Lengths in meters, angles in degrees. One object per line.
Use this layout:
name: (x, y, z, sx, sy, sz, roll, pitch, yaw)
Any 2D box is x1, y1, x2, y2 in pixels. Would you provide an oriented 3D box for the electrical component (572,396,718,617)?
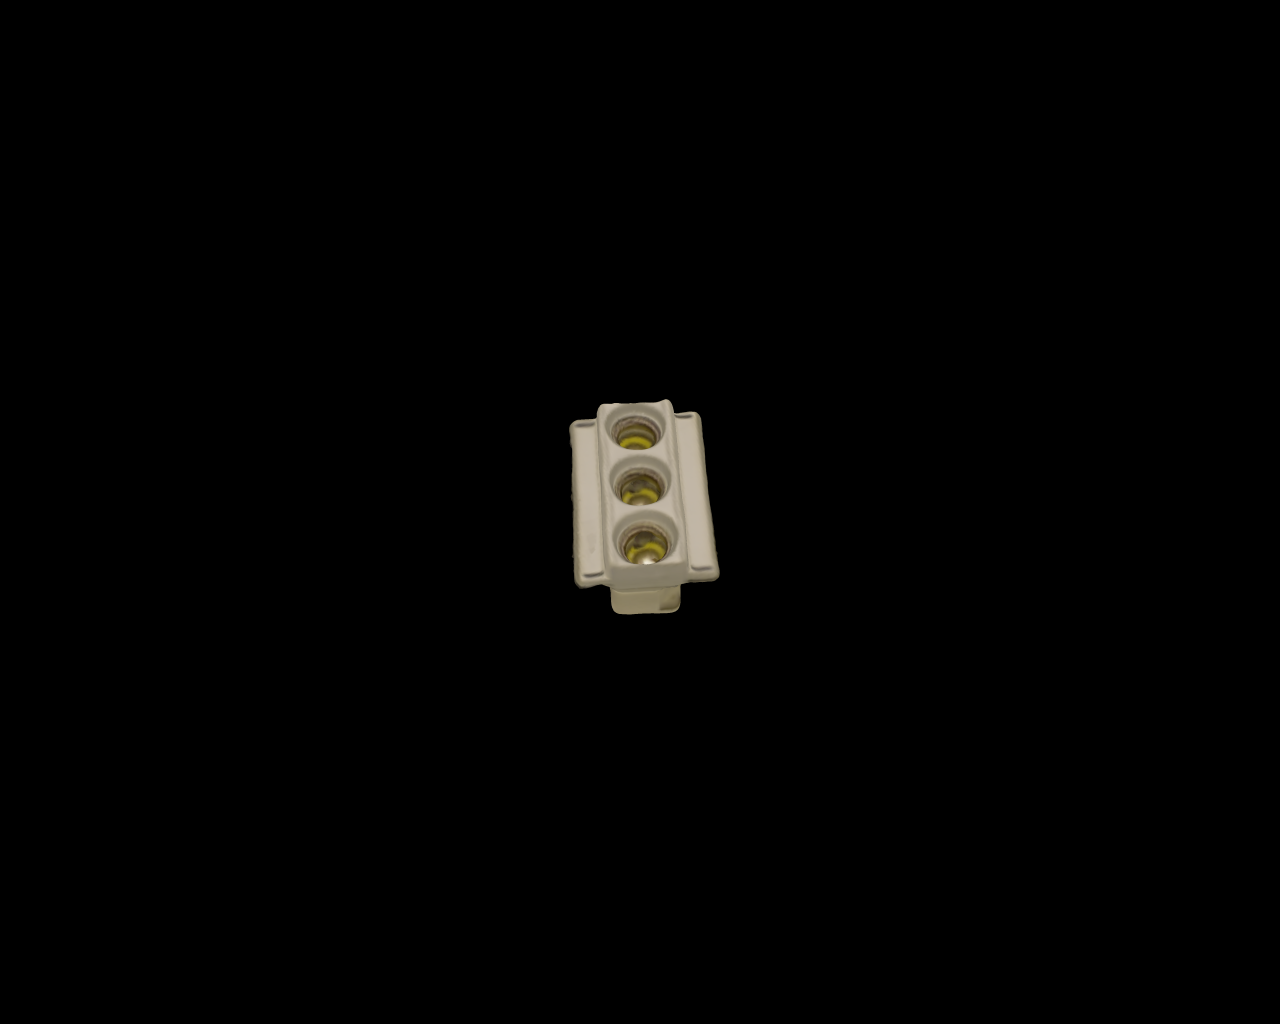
electrical component: (0.001, -0.003, 0.650, 0.079, 0.121, 0.063, -3, -36, -2)
